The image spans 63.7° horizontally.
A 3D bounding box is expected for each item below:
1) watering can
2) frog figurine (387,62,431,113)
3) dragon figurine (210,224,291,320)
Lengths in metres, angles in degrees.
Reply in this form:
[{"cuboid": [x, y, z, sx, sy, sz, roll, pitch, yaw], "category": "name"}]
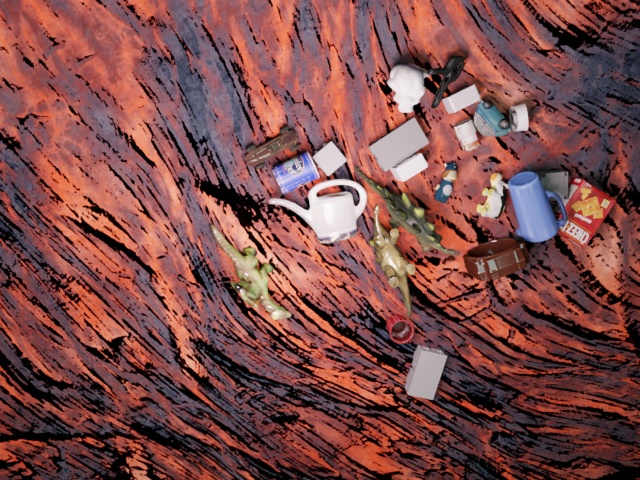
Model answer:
[{"cuboid": [0.006, -0.092, 1.823, 0.348, 0.105, 0.222, -13, 102, -9], "category": "watering can"}, {"cuboid": [0.295, -0.526, 1.780, 0.138, 0.123, 0.158, 23, 102, 9], "category": "frog figurine"}, {"cuboid": [-0.252, 0.126, 1.770, 0.121, 0.246, 0.407, -43, 104, 8], "category": "dragon figurine"}]
